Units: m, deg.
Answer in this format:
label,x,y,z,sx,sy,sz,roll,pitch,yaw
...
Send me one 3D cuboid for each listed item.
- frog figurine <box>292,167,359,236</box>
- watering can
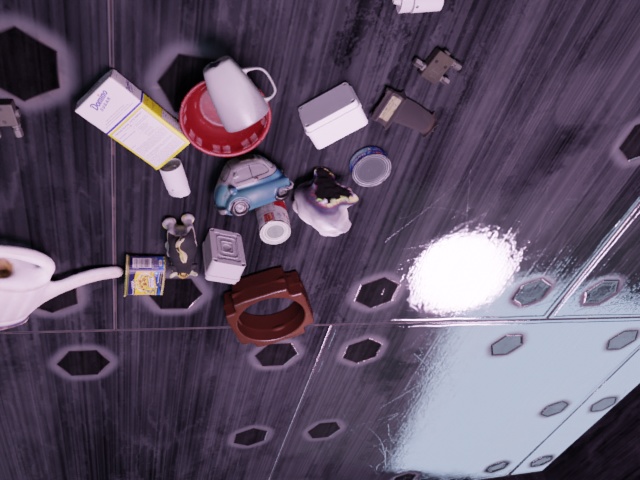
label,x,y,z,sx,sy,sz,roll,pitch,yaw
frog figurine,0.003,-0.056,1.108,0.138,0.125,0.155,25,139,6
watering can,-0.617,0.101,1.080,0.346,0.106,0.221,14,129,-40
